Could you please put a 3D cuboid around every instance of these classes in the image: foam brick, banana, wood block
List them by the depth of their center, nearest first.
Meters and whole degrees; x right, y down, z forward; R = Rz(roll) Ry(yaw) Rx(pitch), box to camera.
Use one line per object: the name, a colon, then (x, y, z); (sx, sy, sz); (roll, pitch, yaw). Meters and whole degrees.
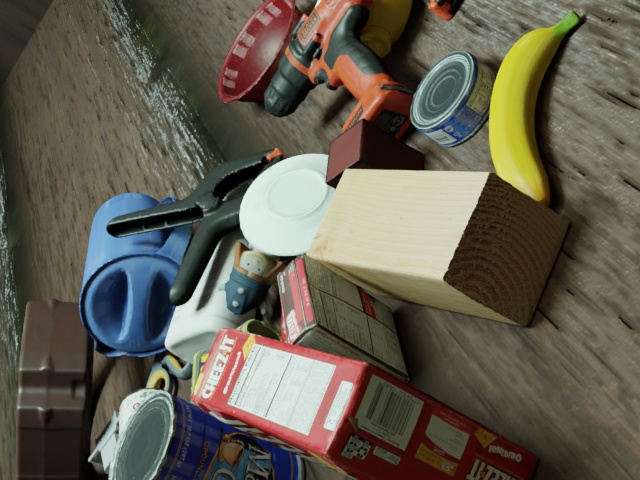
wood block: (0.089, 0.001, 0.869); (0.206, 0.090, 0.091); (7, 71, 61)
banana: (0.170, -0.106, 0.885); (0.070, 0.037, 0.197); (-23, 47, 51)
foam brick: (0.051, -0.067, 1.005); (0.053, 0.078, 0.051); (-34, 40, 43)

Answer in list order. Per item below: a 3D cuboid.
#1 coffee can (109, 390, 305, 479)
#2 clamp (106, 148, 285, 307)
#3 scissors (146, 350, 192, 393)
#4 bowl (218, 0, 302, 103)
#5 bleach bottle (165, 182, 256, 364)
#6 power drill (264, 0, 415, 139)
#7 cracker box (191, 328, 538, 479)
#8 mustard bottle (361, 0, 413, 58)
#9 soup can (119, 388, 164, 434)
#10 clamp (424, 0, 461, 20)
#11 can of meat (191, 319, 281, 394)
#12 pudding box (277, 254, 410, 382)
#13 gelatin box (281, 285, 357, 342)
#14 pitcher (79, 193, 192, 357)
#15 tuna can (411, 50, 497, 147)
coffee can: (-0.099, 0.205, 0.942); (0.103, 0.140, 0.103); (-39, 35, 35)
clamp: (-0.117, -0.023, 1.164); (0.210, 0.036, 0.165); (-33, 47, -8)
scissors: (-0.201, 0.147, 1.289); (0.202, 0.016, 0.096); (9, 68, 60)
bowl: (-0.063, -0.235, 1.366); (0.162, 0.055, 0.162); (-40, 35, 35)
bleach bottle: (-0.098, 0.014, 1.197); (0.103, 0.068, 0.250); (-22, 43, 41)
power drill: (0.016, -0.156, 1.106); (0.185, 0.057, 0.188); (-54, 46, 33)
cracker box: (0.024, 0.137, 0.776); (0.214, 0.164, 0.072); (3, 66, 59)
mustard bottle: (0.067, -0.271, 1.179); (0.096, 0.058, 0.191); (-28, 42, 48)
soup can: (-0.182, 0.217, 1.144); (0.069, 0.068, 0.102); (-48, 31, 24)
clamp: (0.133, -0.308, 1.124); (0.120, 0.039, 0.171); (-6, 60, 59)
can of meat: (-0.080, 0.139, 1.060); (0.084, 0.057, 0.102); (-37, 37, 34)
pudding box: (0.019, 0.074, 0.894); (0.039, 0.113, 0.090); (-44, 32, 25)
gelatin box: (-0.002, 0.072, 1.017); (0.089, 0.030, 0.073); (-40, 35, 35)
pitcher: (-0.221, 0.023, 1.317); (0.149, 0.145, 0.243); (-15, 26, -5)
tuna can: (0.123, -0.131, 0.988); (0.086, 0.033, 0.086); (-39, 35, 35)
